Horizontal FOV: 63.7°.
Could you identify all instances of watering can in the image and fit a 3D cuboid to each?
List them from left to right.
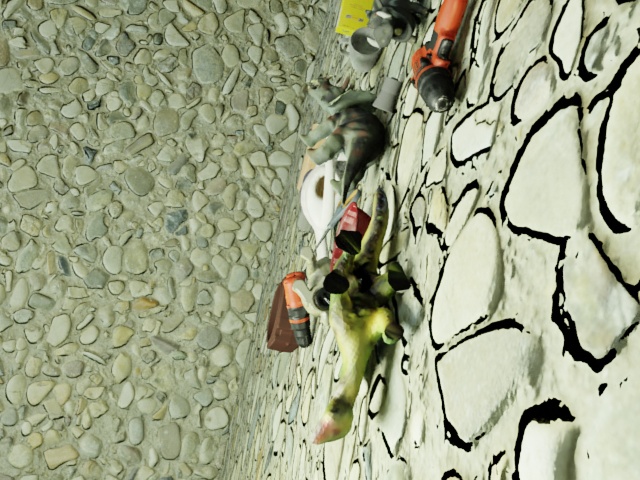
[{"bbox_3d":[0.004,-0.066,1.308,0.225,0.104,0.347,-157,70,-82],"label":"watering can"}]

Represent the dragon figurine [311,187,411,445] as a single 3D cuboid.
[{"bbox_3d":[0.056,0.118,0.804,0.420,0.122,0.237,-69,-7,-50],"label":"dragon figurine"}]
